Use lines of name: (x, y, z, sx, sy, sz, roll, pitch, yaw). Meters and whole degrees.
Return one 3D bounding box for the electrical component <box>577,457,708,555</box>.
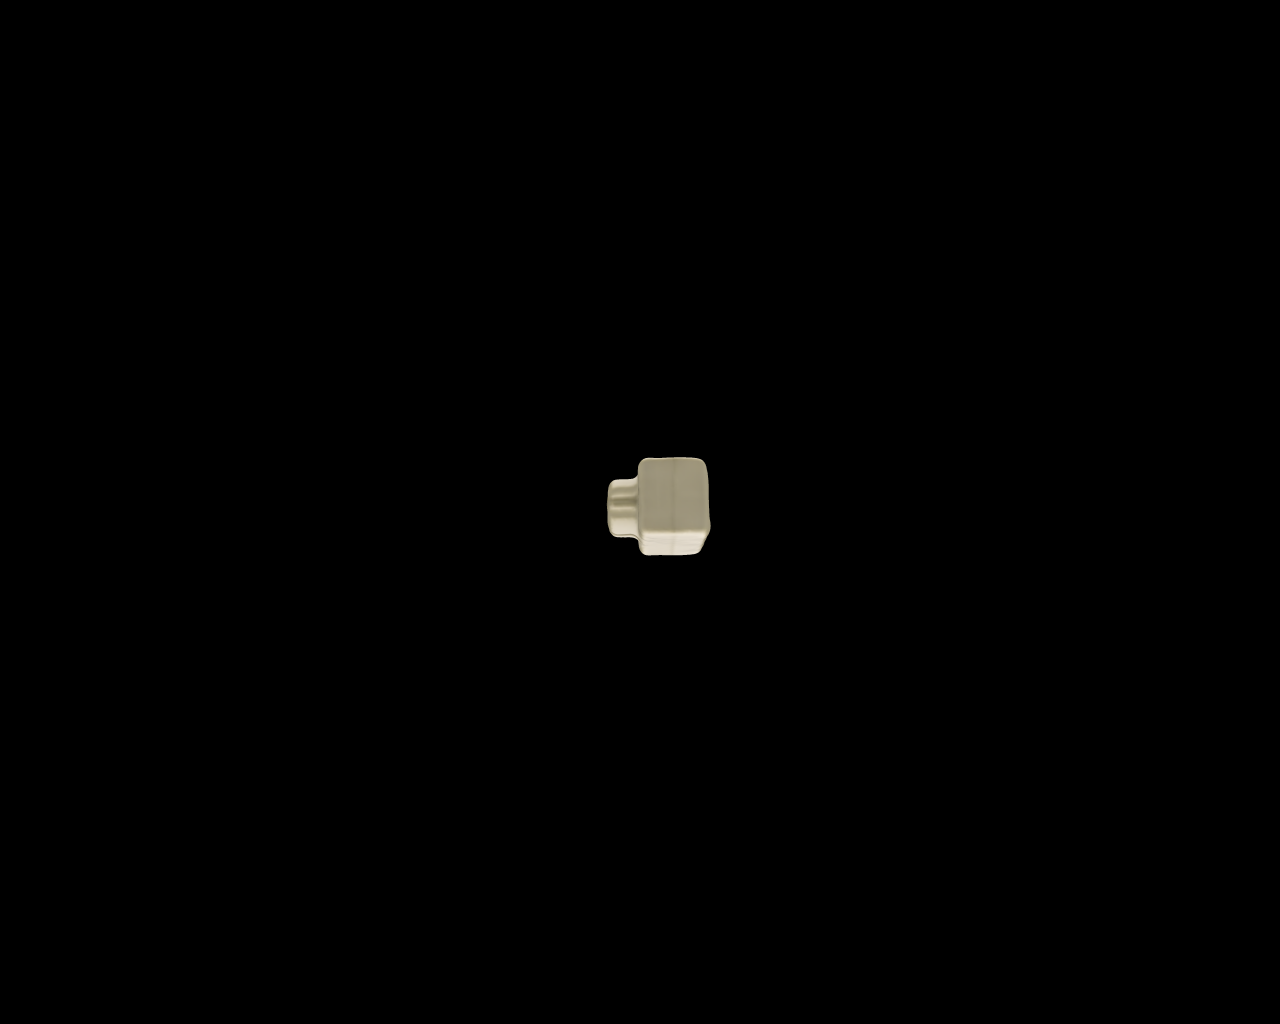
electrical component: (0.001, -0.003, 0.650, 0.077, 0.047, 0.065, 0, -13, 0)
